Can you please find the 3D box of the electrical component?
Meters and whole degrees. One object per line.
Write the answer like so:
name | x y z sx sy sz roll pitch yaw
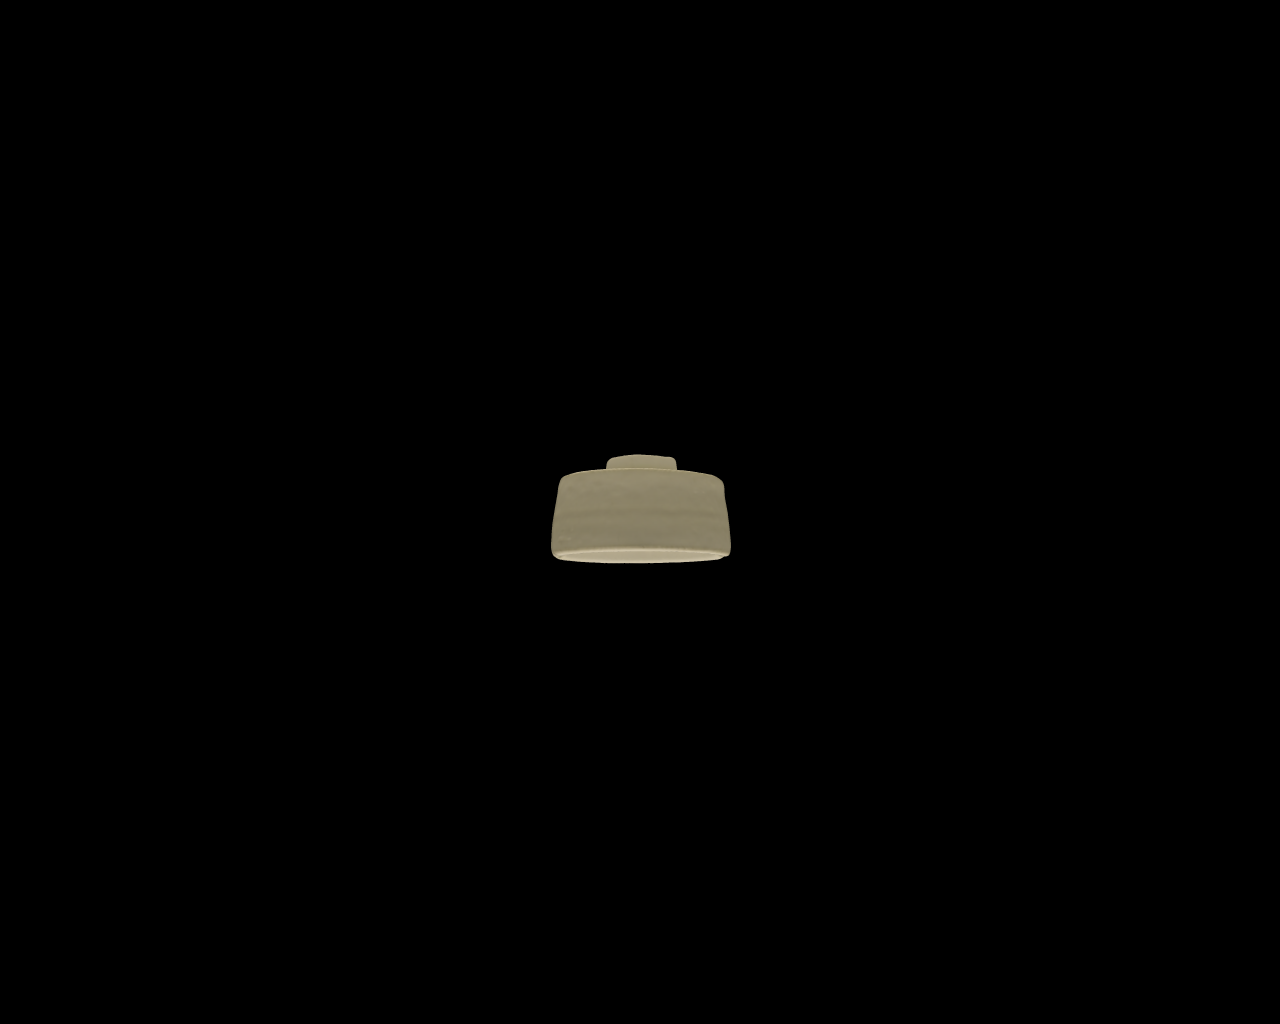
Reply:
electrical component | 0.001 -0.003 0.650 0.108 0.060 0.108 0 -7 0
